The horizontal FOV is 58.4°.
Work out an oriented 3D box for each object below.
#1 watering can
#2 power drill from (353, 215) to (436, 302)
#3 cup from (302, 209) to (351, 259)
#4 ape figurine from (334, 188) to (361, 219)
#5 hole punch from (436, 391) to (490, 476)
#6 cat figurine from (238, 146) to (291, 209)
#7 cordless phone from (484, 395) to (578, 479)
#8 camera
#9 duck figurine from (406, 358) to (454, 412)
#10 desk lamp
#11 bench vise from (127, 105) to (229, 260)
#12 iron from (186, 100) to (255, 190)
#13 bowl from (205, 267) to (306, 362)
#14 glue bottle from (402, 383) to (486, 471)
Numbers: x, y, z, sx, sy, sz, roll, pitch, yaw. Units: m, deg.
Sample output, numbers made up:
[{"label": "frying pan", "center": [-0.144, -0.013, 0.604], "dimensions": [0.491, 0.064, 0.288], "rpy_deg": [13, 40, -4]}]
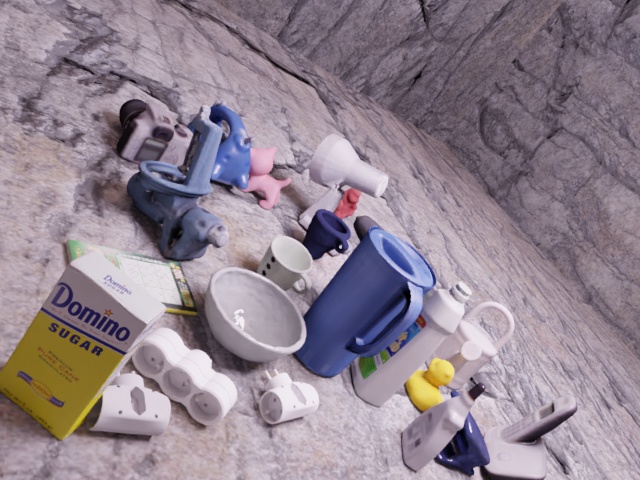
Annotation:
[{"label": "watering can", "center": [0.311, 0.210, 1.162], "dimensions": [0.101, 0.194, 0.173], "rpy_deg": [35, 23, -9]}, {"label": "power drill", "center": [0.098, 0.098, 1.030], "dimensions": [0.229, 0.208, 0.076], "rpy_deg": [41, 23, 4]}, {"label": "cup", "center": [0.011, 0.004, 1.219], "dimensions": [0.092, 0.095, 0.117], "rpy_deg": [15, 33, -44]}, {"label": "ape figurine", "center": [0.073, -0.104, 1.518], "dimensions": [0.078, 0.092, 0.076], "rpy_deg": [24, 27, -31]}, {"label": "hole punch", "center": [0.246, 0.328, 0.980], "dimensions": [0.101, 0.091, 0.108], "rpy_deg": [29, 25, -23]}, {"label": "cat figurine", "center": [-0.124, -0.150, 1.272], "dimensions": [0.128, 0.117, 0.067], "rpy_deg": [37, 23, -4]}, {"label": "cordless phone", "center": [0.377, 0.353, 1.009], "dimensions": [0.094, 0.185, 0.148], "rpy_deg": [39, 23, 0]}, {"label": "camera", "center": [-0.324, -0.218, 1.119], "dimensions": [0.144, 0.100, 0.136], "rpy_deg": [11, 35, -48]}, {"label": "duck figurine", "center": [0.211, 0.262, 1.055], "dimensions": [0.078, 0.086, 0.104], "rpy_deg": [34, 23, -11]}, {"label": "desk lamp", "center": [0.046, -0.108, 1.326], "dimensions": [0.203, 0.213, 0.118], "rpy_deg": [45, 24, 15]}, {"label": "bench vise", "center": [-0.196, -0.089, 0.920], "dimensions": [0.207, 0.219, 0.122], "rpy_deg": [41, 23, 4]}, {"label": "iron", "center": [-0.219, -0.228, 1.244], "dimensions": [0.119, 0.141, 0.257], "rpy_deg": [15, 33, -44]}, {"label": "bowl", "center": [-0.106, 0.123, 0.850], "dimensions": [0.168, 0.074, 0.167], "rpy_deg": [32, 24, -16]}, {"label": "glue bottle", "center": [0.194, 0.279, 0.885], "dimensions": [0.037, 0.173, 0.078], "rpy_deg": [35, 23, -10]}]
